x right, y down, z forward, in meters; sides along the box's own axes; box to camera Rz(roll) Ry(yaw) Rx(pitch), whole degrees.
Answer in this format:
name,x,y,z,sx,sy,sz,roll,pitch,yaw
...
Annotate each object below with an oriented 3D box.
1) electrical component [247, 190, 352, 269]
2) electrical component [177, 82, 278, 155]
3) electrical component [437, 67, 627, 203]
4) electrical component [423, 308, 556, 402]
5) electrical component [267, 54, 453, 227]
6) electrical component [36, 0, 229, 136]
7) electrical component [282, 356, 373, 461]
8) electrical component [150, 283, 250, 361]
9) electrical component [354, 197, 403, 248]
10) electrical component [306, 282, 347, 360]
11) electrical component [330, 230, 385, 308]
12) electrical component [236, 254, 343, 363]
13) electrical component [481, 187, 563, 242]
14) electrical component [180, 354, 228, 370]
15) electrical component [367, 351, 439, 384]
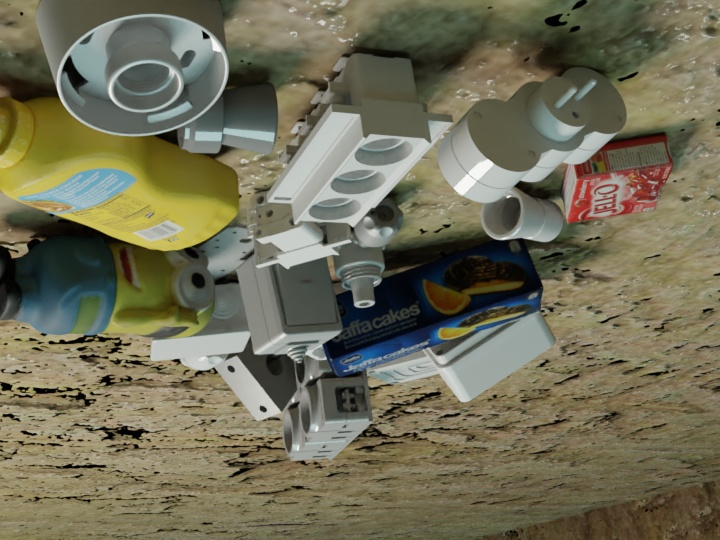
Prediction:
name,x,y,z,sx,sy,sz,roll,pitch,yaw
electrical component,-0.051,-0.035,0.825,0.081,0.042,0.064,-16,156,18
electrical component,-0.081,-0.093,0.656,0.055,0.045,0.045,-1,158,-17
electrical component,0.117,-0.094,0.663,0.138,0.052,0.073,-24,166,-36
electrical component,0.120,0.064,1.037,0.113,0.078,0.057,-33,114,-2
electrical component,-0.005,-0.082,0.688,0.079,0.063,0.121,2,158,-24
electrical component,-0.120,-0.120,0.577,0.099,0.064,0.099,-13,148,-8
electrical component,-0.045,0.143,1.209,0.060,0.105,0.186,-1,158,-16
electrical component,-0.149,0.047,0.987,0.100,0.048,0.099,-5,165,-13
electrical component,0.011,-0.034,0.861,0.035,0.035,0.061,-1,161,-17
electrical component,-0.025,0.049,1.033,0.095,0.059,0.053,-7,159,-1
electrical component,0.000,0.000,0.907,0.048,0.062,0.048,-7,159,-3
electrical component,-0.057,0.029,0.910,0.062,0.096,0.061,-2,160,-36
electrical component,0.135,-0.043,0.874,0.044,0.044,0.065,-26,158,39
electrical component,-0.162,0.081,1.092,0.043,0.043,0.062,7,156,-35
electrical component,0.065,0.076,1.138,0.113,0.057,0.078,-16,158,21
